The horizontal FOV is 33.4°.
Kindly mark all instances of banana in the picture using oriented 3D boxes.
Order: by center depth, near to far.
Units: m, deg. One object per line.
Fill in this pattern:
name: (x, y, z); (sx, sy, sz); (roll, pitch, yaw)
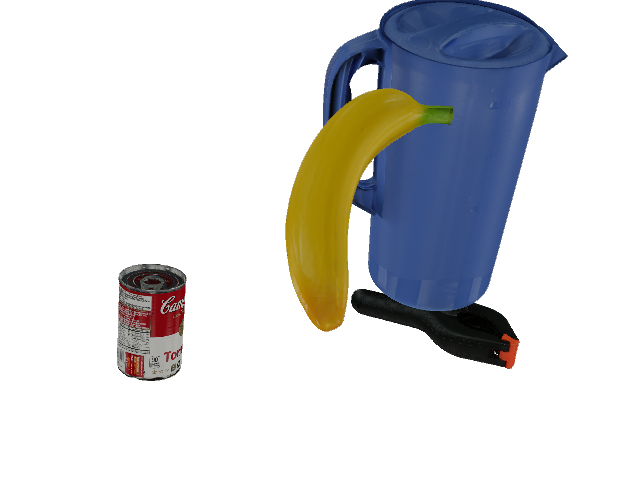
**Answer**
banana: (0.019, -0.034, 0.650); (0.070, 0.197, 0.037); (21, -35, 13)

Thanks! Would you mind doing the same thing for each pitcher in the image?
pitcher: (0.092, -0.065, 0.871); (0.149, 0.243, 0.144); (23, 38, 25)

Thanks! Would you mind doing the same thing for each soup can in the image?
soup can: (-0.173, 0.084, 1.089); (0.068, 0.102, 0.068); (5, 20, -2)

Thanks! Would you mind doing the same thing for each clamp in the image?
clamp: (0.129, 0.071, 1.051); (0.172, 0.039, 0.120); (26, 39, 31)
